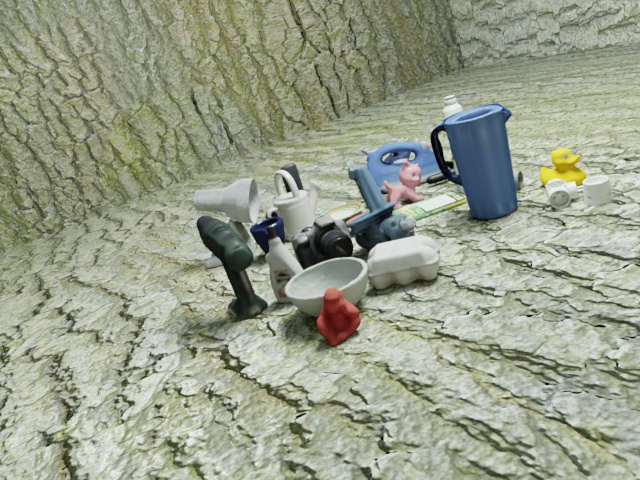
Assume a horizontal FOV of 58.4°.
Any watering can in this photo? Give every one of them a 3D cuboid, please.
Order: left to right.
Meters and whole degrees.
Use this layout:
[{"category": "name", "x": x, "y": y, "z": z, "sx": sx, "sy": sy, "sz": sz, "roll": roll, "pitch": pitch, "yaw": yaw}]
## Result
[{"category": "watering can", "x": -0.073, "y": -0.107, "z": 1.591, "sx": 0.100, "sy": 0.194, "sz": 0.173, "roll": -3, "pitch": 24, "yaw": 39}]

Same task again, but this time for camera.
[{"category": "camera", "x": 0.012, "y": 0.005, "z": 1.344, "sx": 0.143, "sy": 0.101, "sz": 0.136, "roll": -22, "pitch": 19, "yaw": -10}]

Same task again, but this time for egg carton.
[{"category": "egg carton", "x": 0.165, "y": 0.043, "z": 1.141, "sx": 0.150, "sy": 0.069, "sz": 0.107, "roll": -13, "pitch": 19, "yaw": 15}]

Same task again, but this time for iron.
[{"category": "iron", "x": 0.253, "y": -0.238, "z": 1.734, "sx": 0.257, "sy": 0.142, "sz": 0.119, "roll": -13, "pitch": 20, "yaw": 15}]

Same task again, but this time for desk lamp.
[{"category": "desk lamp", "x": -0.246, "y": -0.052, "z": 1.573, "sx": 0.203, "sy": 0.214, "sz": 0.118, "roll": -15, "pitch": 19, "yaw": 12}]

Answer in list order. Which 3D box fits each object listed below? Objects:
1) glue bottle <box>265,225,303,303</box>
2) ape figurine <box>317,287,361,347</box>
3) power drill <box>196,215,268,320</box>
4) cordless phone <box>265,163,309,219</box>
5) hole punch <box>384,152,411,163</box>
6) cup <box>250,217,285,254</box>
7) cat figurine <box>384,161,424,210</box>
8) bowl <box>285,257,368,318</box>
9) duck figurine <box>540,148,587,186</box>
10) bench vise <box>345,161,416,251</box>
[{"category": "glue bottle", "x": -0.079, "y": 0.049, "z": 1.194, "sx": 0.078, "sy": 0.173, "sz": 0.037, "roll": -11, "pitch": 20, "yaw": 21}, {"category": "ape figurine", "x": 0.029, "y": 0.126, "z": 1.001, "sx": 0.077, "sy": 0.092, "sz": 0.076, "roll": -14, "pitch": 19, "yaw": 14}, {"category": "power drill", "x": -0.191, "y": 0.056, "z": 1.224, "sx": 0.076, "sy": 0.209, "sz": 0.228, "roll": -26, "pitch": 20, "yaw": -21}, {"category": "cordless phone", "x": -0.103, "y": -0.124, "z": 1.685, "sx": 0.148, "sy": 0.185, "sz": 0.094, "roll": -24, "pitch": 20, "yaw": -15}, {"category": "hole punch", "x": 0.261, "y": -0.265, "z": 1.881, "sx": 0.101, "sy": 0.091, "sz": 0.108, "roll": -22, "pitch": 19, "yaw": -8}, {"category": "cup", "x": -0.125, "y": 0.001, "z": 1.494, "sx": 0.091, "sy": 0.095, "sz": 0.117, "roll": -20, "pitch": 19, "yaw": -5}, {"category": "cat figurine", "x": 0.231, "y": -0.158, "z": 1.567, "sx": 0.128, "sy": 0.118, "sz": 0.067, "roll": -23, "pitch": 19, "yaw": -13}, {"category": "bowl", "x": 0.021, "y": 0.102, "z": 1.105, "sx": 0.167, "sy": 0.075, "sz": 0.167, "roll": -17, "pitch": 19, "yaw": 6}, {"category": "duck figurine", "x": 0.564, "y": -0.172, "z": 1.342, "sx": 0.104, "sy": 0.086, "sz": 0.078, "roll": 2, "pitch": 28, "yaw": 46}, {"category": "bench vise", "x": 0.135, "y": -0.073, "z": 1.259, "sx": 0.206, "sy": 0.220, "sz": 0.122, "roll": 0, "pitch": 26, "yaw": 43}]
